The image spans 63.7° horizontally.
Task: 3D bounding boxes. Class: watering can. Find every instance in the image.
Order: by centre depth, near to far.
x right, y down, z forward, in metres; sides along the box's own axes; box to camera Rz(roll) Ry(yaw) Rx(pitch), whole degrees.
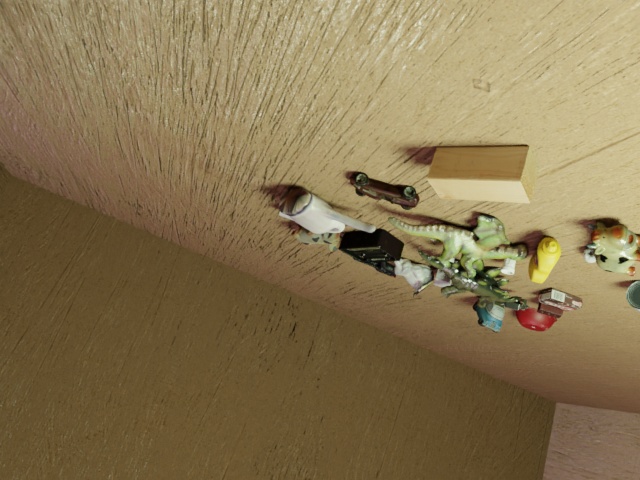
[{"bbox_3d":[0.005,-0.085,1.688,0.221,0.105,0.347,34,160,-35],"label":"watering can"}]

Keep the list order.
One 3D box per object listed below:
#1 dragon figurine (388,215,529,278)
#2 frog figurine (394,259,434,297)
[{"bbox_3d":[0.423,-0.016,1.486,0.408,0.125,0.238,24,145,-16],"label":"dragon figurine"},{"bbox_3d":[0.354,0.119,1.972,0.161,0.123,0.136,54,178,14],"label":"frog figurine"}]
